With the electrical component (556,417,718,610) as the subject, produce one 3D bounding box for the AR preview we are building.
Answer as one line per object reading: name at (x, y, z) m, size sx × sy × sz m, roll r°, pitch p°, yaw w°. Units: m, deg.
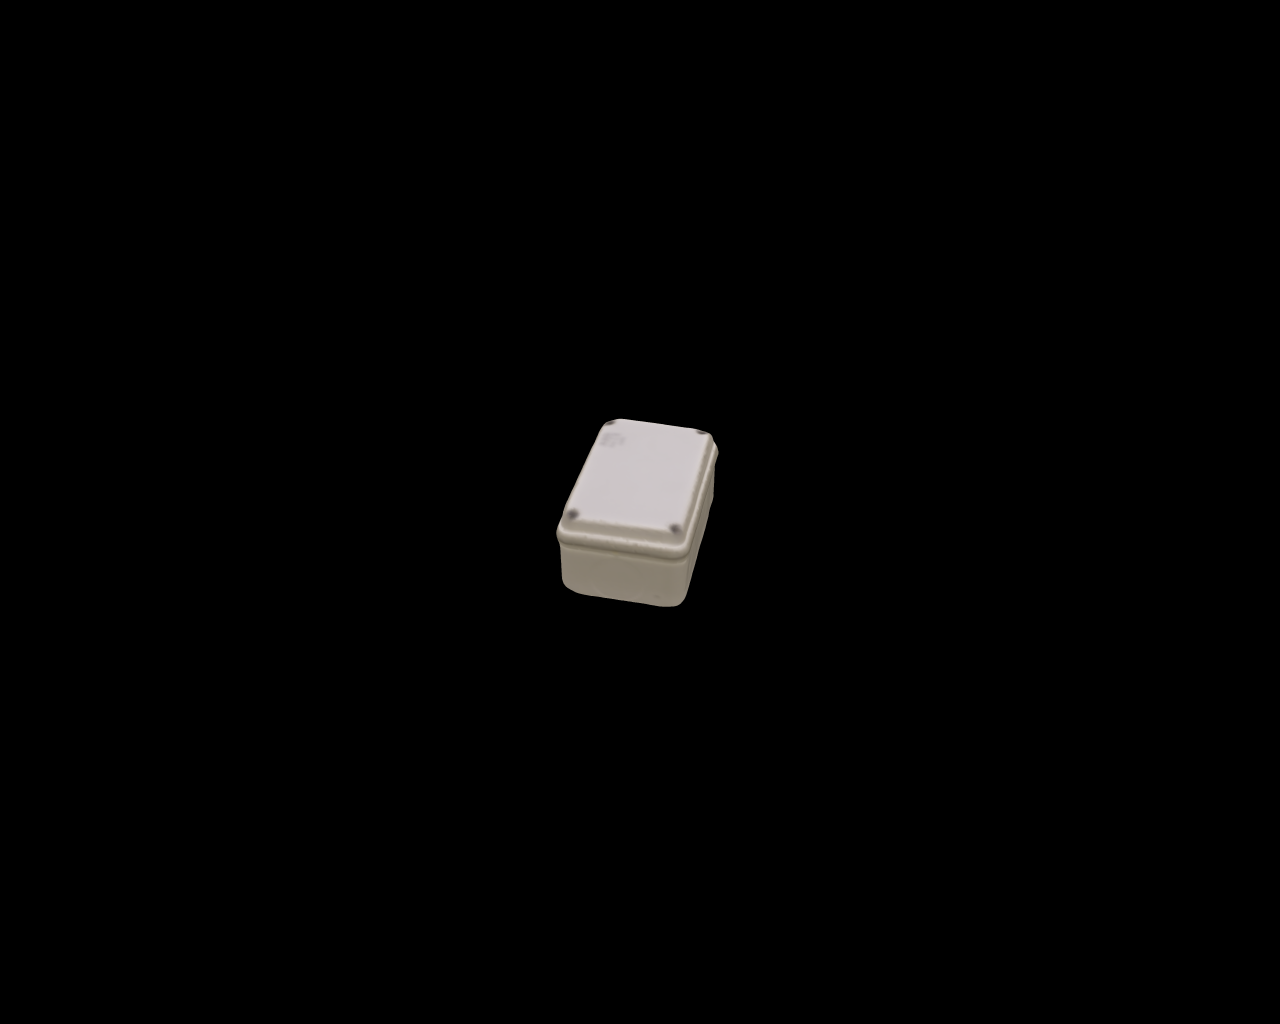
electrical component at (0.001, -0.003, 0.650) m, size 0.078 × 0.057 × 0.113 m, roll 8°, pitch 40°, yaw 10°
